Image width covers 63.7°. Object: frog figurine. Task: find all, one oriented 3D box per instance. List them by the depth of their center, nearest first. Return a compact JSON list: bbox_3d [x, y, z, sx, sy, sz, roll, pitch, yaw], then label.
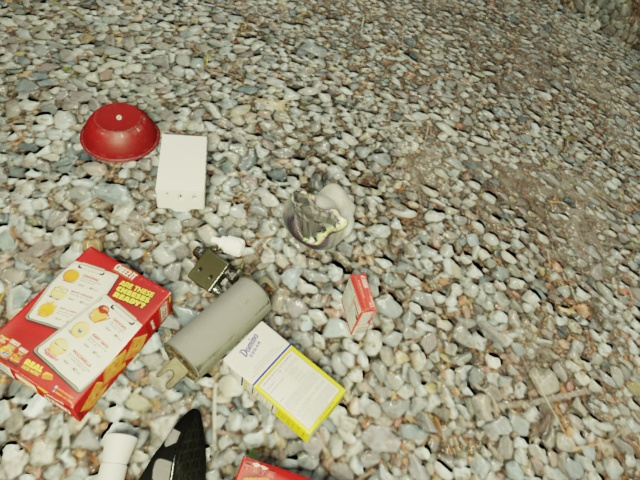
[{"bbox_3d":[0.003,-0.051,1.016,0.137,0.121,0.161,15,15,9],"label":"frog figurine"}]
